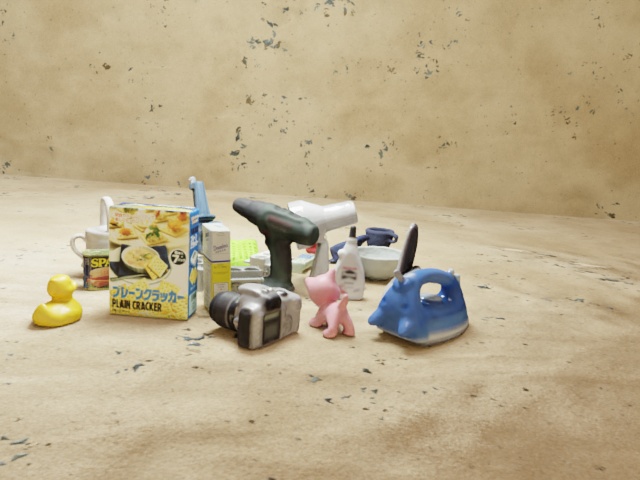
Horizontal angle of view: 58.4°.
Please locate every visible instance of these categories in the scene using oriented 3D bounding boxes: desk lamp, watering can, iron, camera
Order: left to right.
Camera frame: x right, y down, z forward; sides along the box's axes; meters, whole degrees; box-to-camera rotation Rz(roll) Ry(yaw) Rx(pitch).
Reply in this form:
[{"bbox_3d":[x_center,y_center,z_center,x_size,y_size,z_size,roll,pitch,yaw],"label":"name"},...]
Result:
[{"bbox_3d":[-0.499,-0.007,1.368,0.100,0.194,0.173,12,13,37],"label":"watering can"},{"bbox_3d":[-0.124,0.125,1.054,0.136,0.101,0.144,11,13,33],"label":"camera"},{"bbox_3d":[0.013,0.005,1.438,0.203,0.213,0.118,2,11,-9],"label":"desk lamp"},{"bbox_3d":[0.217,0.116,1.119,0.259,0.141,0.118,-6,14,-41],"label":"iron"}]

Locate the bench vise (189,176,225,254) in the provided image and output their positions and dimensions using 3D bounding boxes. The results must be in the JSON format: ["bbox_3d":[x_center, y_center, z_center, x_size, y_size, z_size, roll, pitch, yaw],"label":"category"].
[{"bbox_3d":[-0.344,-0.075,1.719,0.206,0.220,0.122,9,12,27],"label":"bench vise"}]

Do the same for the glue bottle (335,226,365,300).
[{"bbox_3d":[0.069,0.052,1.319,0.078,0.173,0.037,3,11,-5],"label":"glue bottle"}]

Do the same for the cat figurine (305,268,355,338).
[{"bbox_3d":[0.019,0.115,1.112,0.067,0.118,0.127,-2,12,-29],"label":"cat figurine"}]

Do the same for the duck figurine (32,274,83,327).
[{"bbox_3d":[-0.483,0.107,1.056,0.077,0.086,0.105,6,11,11],"label":"duck figurine"}]

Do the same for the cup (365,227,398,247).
[{"bbox_3d":[0.193,0.015,1.777,0.092,0.095,0.117,-7,15,-44],"label":"cup"}]

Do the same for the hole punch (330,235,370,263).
[{"bbox_3d":[0.086,0.025,1.696,0.100,0.091,0.109,10,12,29],"label":"hole punch"}]

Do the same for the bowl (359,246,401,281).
[{"bbox_3d":[0.154,0.067,1.538,0.167,0.075,0.167,4,11,0],"label":"bowl"}]

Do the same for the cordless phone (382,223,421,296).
[{"bbox_3d":[0.194,0.058,1.301,0.094,0.185,0.147,5,11,6],"label":"cordless phone"}]

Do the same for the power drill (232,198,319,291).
[{"bbox_3d":[-0.114,0.014,1.357,0.228,0.208,0.076,9,12,23],"label":"power drill"}]

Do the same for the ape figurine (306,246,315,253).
[{"bbox_3d":[-0.011,0.004,1.770,0.075,0.092,0.078,14,15,43],"label":"ape figurine"}]
